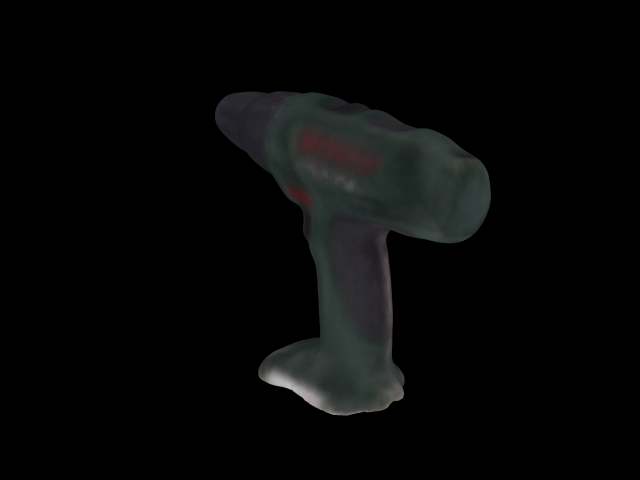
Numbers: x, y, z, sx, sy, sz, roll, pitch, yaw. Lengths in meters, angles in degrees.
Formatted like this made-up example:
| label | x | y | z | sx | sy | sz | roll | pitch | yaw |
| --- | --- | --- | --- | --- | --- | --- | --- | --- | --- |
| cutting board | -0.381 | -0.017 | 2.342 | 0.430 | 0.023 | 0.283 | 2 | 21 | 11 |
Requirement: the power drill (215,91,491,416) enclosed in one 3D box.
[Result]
| label | x | y | z | sx | sy | sz | roll | pitch | yaw |
| --- | --- | --- | --- | --- | --- | --- | --- | --- | --- |
| power drill | 0.004 | 0.001 | 0.400 | 0.228 | 0.208 | 0.076 | 11 | 17 | 42 |
